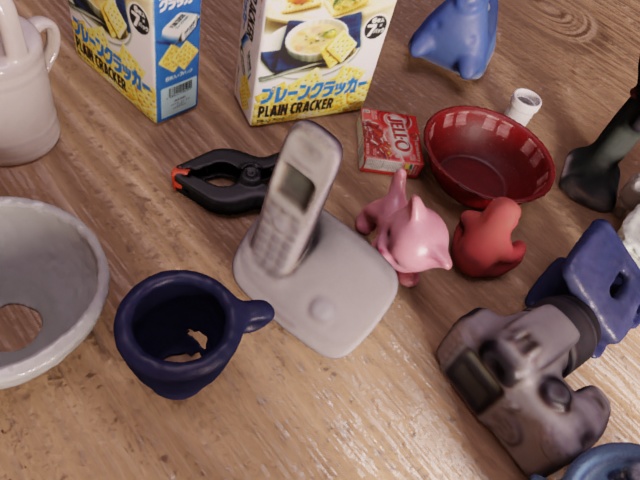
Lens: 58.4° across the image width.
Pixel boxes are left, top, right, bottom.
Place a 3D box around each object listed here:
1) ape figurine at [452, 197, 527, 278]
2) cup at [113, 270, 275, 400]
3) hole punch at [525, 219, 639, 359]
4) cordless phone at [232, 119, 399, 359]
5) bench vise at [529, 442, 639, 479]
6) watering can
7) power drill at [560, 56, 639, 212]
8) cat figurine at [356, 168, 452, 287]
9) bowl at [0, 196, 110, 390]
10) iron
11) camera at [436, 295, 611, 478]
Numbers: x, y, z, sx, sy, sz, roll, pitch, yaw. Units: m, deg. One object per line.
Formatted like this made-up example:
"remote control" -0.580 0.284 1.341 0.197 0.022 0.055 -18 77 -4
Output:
"ape figurine" 0.179 -0.008 0.596 0.076 0.092 0.077 -26 63 -30
"cup" -0.097 0.082 0.452 0.118 0.095 0.091 -9 56 -21
"hole punch" 0.285 0.047 0.582 0.101 0.091 0.109 39 54 16
"cordless phone" 0.004 0.002 0.482 0.147 0.185 0.094 36 53 14
"bench vise" 0.263 0.196 0.377 0.207 0.220 0.121 16 51 -2
"watering can" -0.309 -0.164 0.523 0.101 0.194 0.173 12 51 -5
"power drill" 0.371 -0.136 0.670 0.075 0.208 0.230 27 51 7
"cat figurine" 0.083 -0.012 0.557 0.067 0.118 0.127 3 52 -12
"bowl" -0.251 0.050 0.449 0.167 0.075 0.167 7 52 -9
"iron" 0.225 -0.348 0.839 0.118 0.141 0.259 26 51 6
"camera" 0.201 0.108 0.506 0.137 0.101 0.143 -23 62 -28
